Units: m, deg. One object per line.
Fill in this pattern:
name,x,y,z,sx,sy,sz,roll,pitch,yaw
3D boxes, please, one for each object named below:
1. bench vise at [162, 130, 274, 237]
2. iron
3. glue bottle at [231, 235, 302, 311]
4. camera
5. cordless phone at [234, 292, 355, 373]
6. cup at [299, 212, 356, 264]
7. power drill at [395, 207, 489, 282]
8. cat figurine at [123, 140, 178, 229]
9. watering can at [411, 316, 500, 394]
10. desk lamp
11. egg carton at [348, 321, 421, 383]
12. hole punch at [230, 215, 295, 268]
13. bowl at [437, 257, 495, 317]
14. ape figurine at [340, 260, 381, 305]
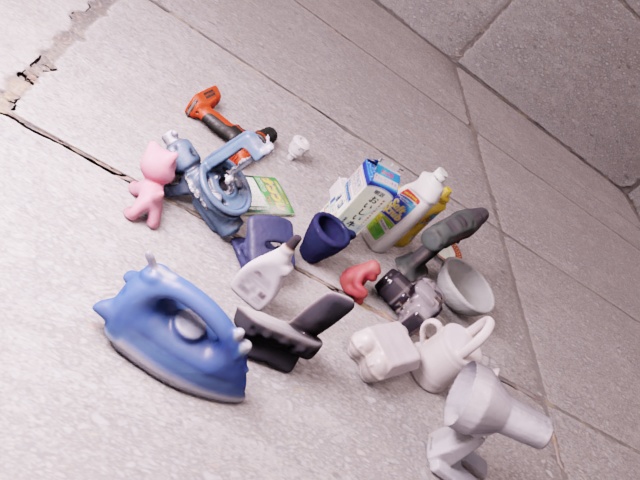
bench vise,-0.189,-0.128,1.013,0.208,0.219,0.121,32,36,-16
iron,-0.181,0.126,0.820,0.259,0.141,0.119,38,35,-8
glue bottle,-0.081,0.047,0.977,0.078,0.173,0.037,42,34,-2
camera,0.197,0.117,1.248,0.137,0.100,0.143,46,34,4
cordless phone,-0.043,0.122,0.925,0.148,0.184,0.094,23,39,-27
cup,0.011,0.004,1.185,0.118,0.094,0.091,6,49,-42
power drill,0.284,0.006,1.359,0.230,0.208,0.075,-18,66,-52
cat figurine,-0.281,-0.104,0.984,0.067,0.117,0.127,19,41,-31
watering can,0.281,0.221,1.139,0.173,0.193,0.101,34,35,-14
desk lamp,0.282,0.334,1.004,0.203,0.213,0.118,38,35,-7
egg carton,0.125,0.214,1.100,0.151,0.069,0.107,-3,55,-47
hole punch,-0.095,0.015,1.069,0.109,0.091,0.101,5,50,-42
bowl,0.345,0.126,1.410,0.168,0.074,0.167,27,38,-23
ape figurine,0.091,0.077,1.191,0.076,0.092,0.078,45,34,2
